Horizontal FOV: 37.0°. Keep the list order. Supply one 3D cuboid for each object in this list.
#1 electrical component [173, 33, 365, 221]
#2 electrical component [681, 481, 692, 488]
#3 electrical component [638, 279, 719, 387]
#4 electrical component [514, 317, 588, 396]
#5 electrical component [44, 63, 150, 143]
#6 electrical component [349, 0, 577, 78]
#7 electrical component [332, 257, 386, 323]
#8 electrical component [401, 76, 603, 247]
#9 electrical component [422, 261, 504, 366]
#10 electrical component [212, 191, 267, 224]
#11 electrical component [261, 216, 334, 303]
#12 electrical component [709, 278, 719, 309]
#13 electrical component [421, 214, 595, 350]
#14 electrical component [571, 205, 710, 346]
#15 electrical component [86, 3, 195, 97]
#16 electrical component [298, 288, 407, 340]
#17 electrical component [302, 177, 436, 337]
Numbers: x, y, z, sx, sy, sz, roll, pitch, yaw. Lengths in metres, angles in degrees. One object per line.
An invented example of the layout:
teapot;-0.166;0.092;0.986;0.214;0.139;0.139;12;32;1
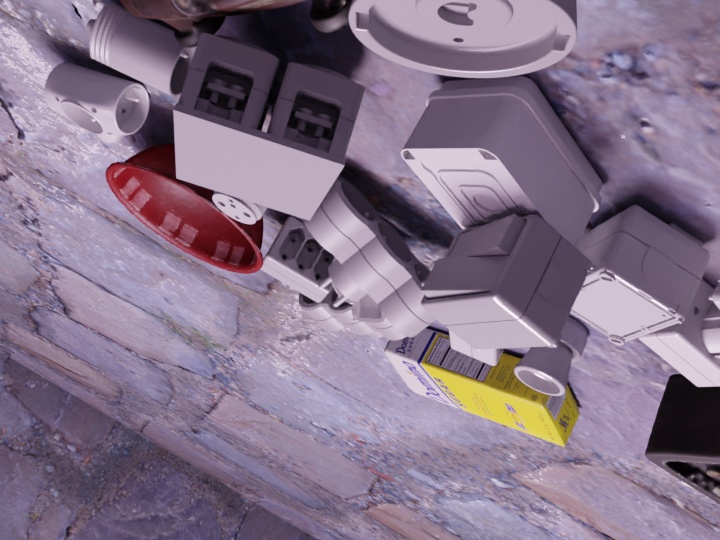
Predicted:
electrical component;-0.065;-0.094;0.729;0.105;0.060;0.186;17;170;-7
electrical component;0.295;0.171;0.958;0.062;0.043;0.043;18;156;31
electrical component;0.242;0.041;0.722;0.066;0.047;0.077;37;158;-19
electrical component;0.158;0.069;0.882;0.045;0.055;0.045;25;159;10
electrical component;-0.215;-0.134;0.911;0.077;0.044;0.079;19;157;24
electrical component;0.052;-0.141;0.515;0.108;0.060;0.108;7;168;2
electrical component;0.006;0.003;0.910;0.058;0.078;0.057;4;-179;-10
electrical component;0.090;-0.062;0.665;0.078;0.057;0.113;6;149;46
electrical component;0.085;0.016;0.814;0.076;0.083;0.047;22;158;18
electrical component;-0.089;-0.071;0.877;0.045;0.055;0.045;25;159;11
electrical component;-0.055;-0.004;0.999;0.066;0.047;0.076;30;158;-5
electrical component;0.252;0.011;0.619;0.096;0.061;0.061;43;155;-31
electrical component;0.083;0.008;0.663;0.061;0.061;0.096;38;158;-22
electrical component;0.173;0.003;0.704;0.062;0.061;0.096;32;159;-7
electrical component;-0.162;-0.162;0.780;0.081;0.043;0.043;26;159;9
electrical component;0.011;0.039;1.006;0.138;0.052;0.074;4;148;49
electrical component;0.000;0.000;0.854;0.138;0.074;0.052;48;-161;-9
